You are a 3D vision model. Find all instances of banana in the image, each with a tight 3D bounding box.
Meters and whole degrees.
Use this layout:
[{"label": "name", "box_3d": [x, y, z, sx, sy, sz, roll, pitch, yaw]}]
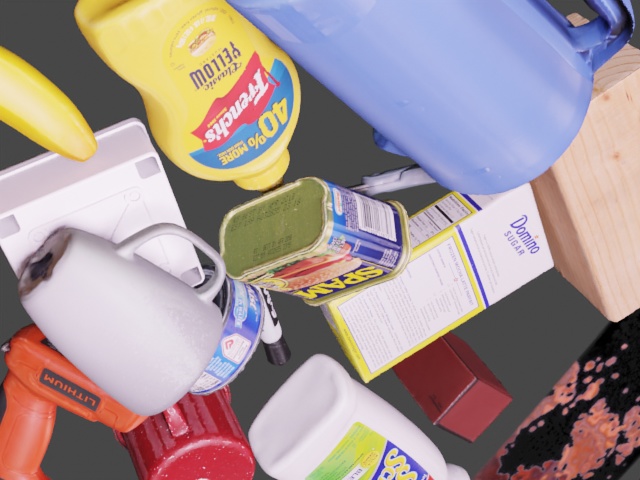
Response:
[{"label": "banana", "box_3d": [-0.214, -0.089, 0.584, 0.197, 0.037, 0.069, 7, 85, -35]}]

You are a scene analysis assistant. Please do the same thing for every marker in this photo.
[{"label": "marker", "box_3d": [-0.044, 0.048, 0.779, 0.020, 0.020, 0.121, -25, 128, -10]}]

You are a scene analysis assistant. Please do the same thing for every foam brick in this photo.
[{"label": "foam brick", "box_3d": [0.105, 0.114, 0.858, 0.051, 0.078, 0.053, 30, 105, -39]}]

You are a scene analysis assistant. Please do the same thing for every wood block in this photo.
[{"label": "wood block", "box_3d": [0.204, -0.048, 0.791, 0.090, 0.091, 0.206, -34, 130, -2]}]

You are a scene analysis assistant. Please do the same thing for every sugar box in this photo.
[{"label": "sugar box", "box_3d": [0.086, 0.024, 0.812, 0.176, 0.048, 0.093, -32, 129, -8]}]

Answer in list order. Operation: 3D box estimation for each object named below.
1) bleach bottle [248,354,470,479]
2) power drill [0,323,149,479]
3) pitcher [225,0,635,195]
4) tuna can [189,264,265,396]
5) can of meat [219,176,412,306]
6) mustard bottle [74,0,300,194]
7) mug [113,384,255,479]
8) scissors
[{"label": "bleach bottle", "box_3d": [0.057, 0.187, 0.894, 0.102, 0.068, 0.250, -48, 131, 9]}, {"label": "power drill", "box_3d": [-0.178, 0.163, 0.718, 0.184, 0.057, 0.188, 29, 103, 1]}, {"label": "pitcher", "box_3d": [0.059, -0.130, 0.602, 0.242, 0.145, 0.149, 28, 94, -50]}, {"label": "tuna can", "box_3d": [-0.080, 0.060, 0.727, 0.086, 0.086, 0.033, -48, 127, 9]}, {"label": "can of meat", "box_3d": [-0.005, 0.001, 0.711, 0.102, 0.057, 0.083, -21, 154, 37]}, {"label": "mustard bottle", "box_3d": [-0.062, -0.091, 0.643, 0.096, 0.058, 0.191, -41, 140, -10]}, {"label": "mug", "box_3d": [-0.099, 0.141, 0.773, 0.093, 0.082, 0.117, -21, 128, -12]}, {"label": "scissors", "box_3d": [0.051, -0.044, 0.757, 0.202, 0.096, 0.016, -11, 97, 16]}]
